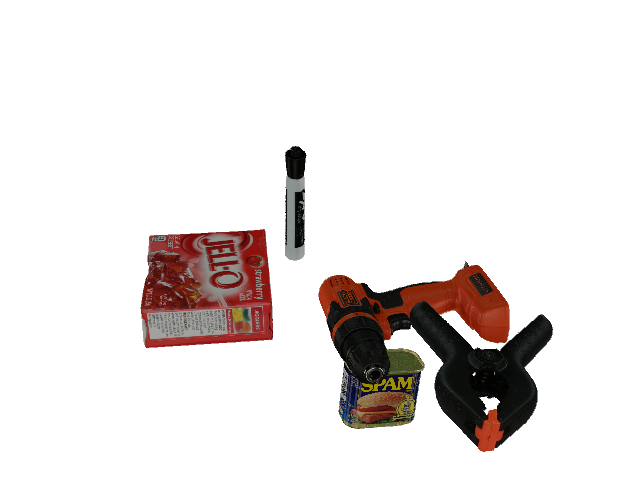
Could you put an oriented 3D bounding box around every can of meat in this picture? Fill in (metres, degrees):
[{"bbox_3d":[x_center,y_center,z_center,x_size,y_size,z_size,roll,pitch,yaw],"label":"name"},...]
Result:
[{"bbox_3d":[0.076,0.189,1.362,0.102,0.084,0.057,-1,24,-16],"label":"can of meat"}]

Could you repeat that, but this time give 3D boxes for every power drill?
[{"bbox_3d":[0.101,0.084,1.135,0.187,0.057,0.184,-6,28,-10],"label":"power drill"}]

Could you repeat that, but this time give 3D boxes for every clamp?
[{"bbox_3d":[0.140,0.103,0.852,0.120,0.039,0.171,-3,32,-2],"label":"clamp"}]

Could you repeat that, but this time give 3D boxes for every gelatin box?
[{"bbox_3d":[-0.066,0.026,0.630,0.073,0.030,0.089,-3,29,-3],"label":"gelatin box"}]

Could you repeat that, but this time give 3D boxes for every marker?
[{"bbox_3d":[-0.023,-0.034,0.986,0.020,0.121,0.020,1,38,-1],"label":"marker"}]
